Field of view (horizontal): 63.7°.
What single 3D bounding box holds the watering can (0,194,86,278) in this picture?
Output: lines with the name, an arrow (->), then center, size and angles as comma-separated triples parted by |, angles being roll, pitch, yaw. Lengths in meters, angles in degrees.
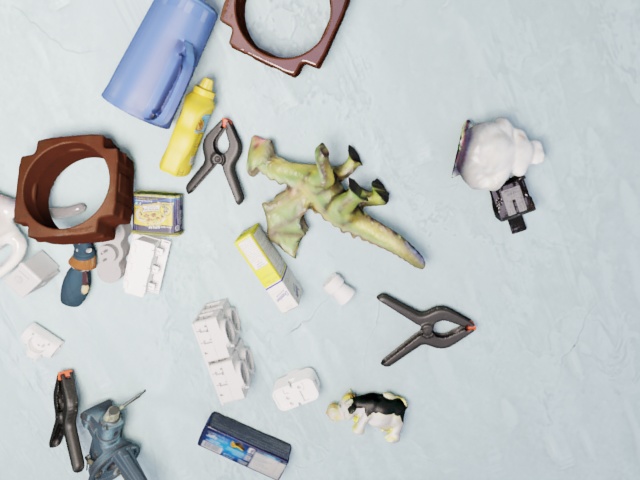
watering can -> -0.680, -0.042, 1.055 | 0.348, 0.104, 0.223 | -35, 99, -4

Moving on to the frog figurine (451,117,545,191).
frog figurine -> 0.337, -0.157, 0.962 | 0.160, 0.122, 0.138 | 12, 86, 12

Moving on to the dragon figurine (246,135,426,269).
dragon figurine -> 0.003, -0.052, 1.030 | 0.240, 0.124, 0.408 | -33, 98, 28
